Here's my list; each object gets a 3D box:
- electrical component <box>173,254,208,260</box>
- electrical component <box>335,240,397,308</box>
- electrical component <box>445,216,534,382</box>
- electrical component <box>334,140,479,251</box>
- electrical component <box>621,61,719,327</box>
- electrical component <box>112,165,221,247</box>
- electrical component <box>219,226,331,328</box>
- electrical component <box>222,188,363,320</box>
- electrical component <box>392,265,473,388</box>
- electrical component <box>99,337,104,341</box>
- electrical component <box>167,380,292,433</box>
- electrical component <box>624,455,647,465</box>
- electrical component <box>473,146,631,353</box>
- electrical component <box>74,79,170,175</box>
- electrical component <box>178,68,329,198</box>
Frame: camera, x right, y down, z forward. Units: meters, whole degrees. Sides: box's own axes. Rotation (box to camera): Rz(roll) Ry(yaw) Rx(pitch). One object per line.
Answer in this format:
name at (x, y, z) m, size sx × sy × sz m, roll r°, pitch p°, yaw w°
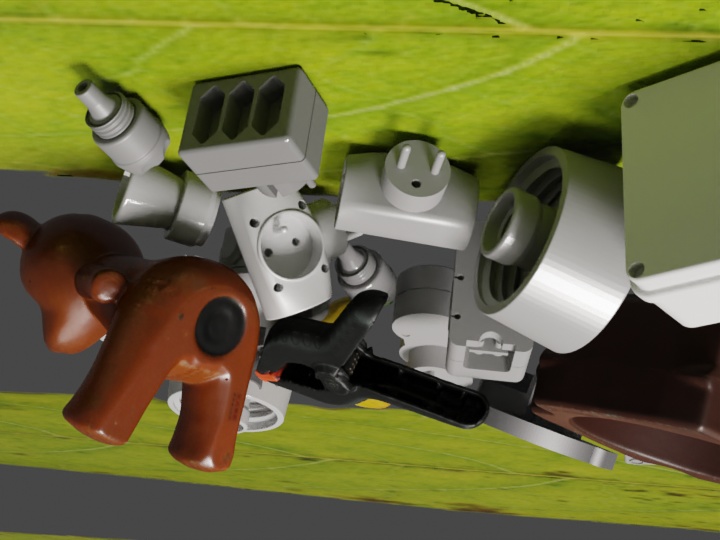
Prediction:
electrical component at (-0.122, 0.017, 0.763) m, size 0.040 × 0.046 × 0.040 m, roll 6°, pitch 152°, yaw 3°
electrical component at (0.000, 0.000, 0.714) m, size 0.035 × 0.035 × 0.061 m, roll -7°, pitch 146°, yaw 25°
electrical component at (0.082, 0.019, 0.670) m, size 0.050 × 0.089 × 0.055 m, roll 5°, pitch 152°, yaw 4°
electrical component at (0.029, -0.047, 0.605) m, size 0.077 × 0.044 × 0.079 m, roll 10°, pitch 152°, yaw -4°
electrical component at (0.171, -0.038, 0.515) m, size 0.078 × 0.113 × 0.057 m, roll -16°, pitch 147°, yaw 37°
electrical component at (-0.117, -0.041, 0.652) m, size 0.055 × 0.045 × 0.045 m, roll 18°, pitch 151°, yaw -19°
electrical component at (-0.058, 0.003, 0.715) m, size 0.080 × 0.051 × 0.080 m, roll 6°, pitch 153°, yaw 3°
electrical component at (-0.034, -0.020, 0.653) m, size 0.079 × 0.077 × 0.044 m, roll -23°, pitch -173°, yaw -25°
electrical component at (0.054, 0.060, 0.773) m, size 0.052 × 0.073 × 0.138 m, roll 2°, pitch 152°, yaw 10°
electrical component at (-0.187, 0.030, 0.805) m, size 0.077 × 0.044 × 0.079 m, roll 5°, pitch 153°, yaw 4°
electrical component at (-0.110, 0.103, 0.909) m, size 0.108 × 0.060 × 0.108 m, roll 6°, pitch 153°, yaw 3°
electrical component at (0.257, 0.123, 0.872) m, size 0.100 × 0.048 × 0.099 m, roll 0°, pitch 151°, yaw 15°
electrical component at (0.101, -0.015, 0.586) m, size 0.060 × 0.108 × 0.108 m, roll 22°, pitch 150°, yaw -14°
electrical component at (-0.133, -0.081, 0.591) m, size 0.035 × 0.035 × 0.061 m, roll -7°, pitch 147°, yaw 26°
electrical component at (-0.049, -0.065, 0.587) m, size 0.066 × 0.047 × 0.076 m, roll -5°, pitch 150°, yaw 22°
